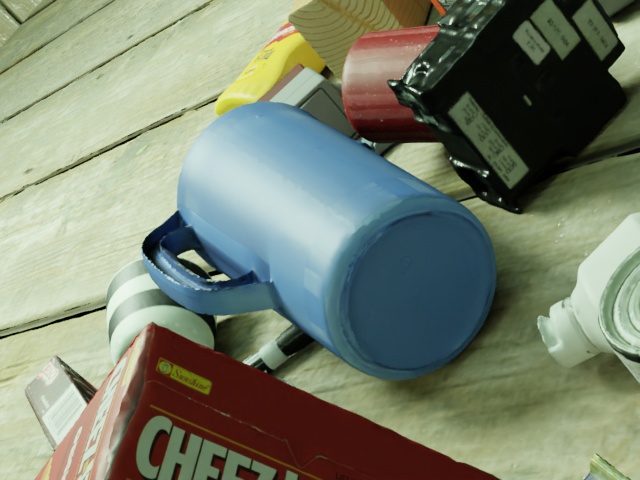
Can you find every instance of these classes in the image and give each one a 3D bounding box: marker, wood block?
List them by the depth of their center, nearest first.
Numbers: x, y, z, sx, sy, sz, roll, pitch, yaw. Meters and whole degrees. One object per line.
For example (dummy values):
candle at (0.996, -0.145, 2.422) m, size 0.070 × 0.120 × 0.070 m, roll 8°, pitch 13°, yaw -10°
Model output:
marker at (-0.050, 0.092, 0.729) m, size 0.121 × 0.020 × 0.020 m, roll -38°, pitch 26°, yaw 11°
wood block at (0.054, -0.257, 1.030) m, size 0.090 × 0.090 × 0.206 m, roll -23°, pitch 32°, yaw 35°

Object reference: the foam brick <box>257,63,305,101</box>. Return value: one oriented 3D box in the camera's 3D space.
foam brick at (-0.026, -0.112, 0.968) m, size 0.078 × 0.051 × 0.053 m, roll -41°, pitch 26°, yaw 5°

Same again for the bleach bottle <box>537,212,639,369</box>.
bleach bottle at (0.208, -0.006, 0.460) m, size 0.251 × 0.068 × 0.102 m, roll -33°, pitch 26°, yaw 26°

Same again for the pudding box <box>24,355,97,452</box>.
pudding box at (-0.149, 0.133, 0.728) m, size 0.039 × 0.090 × 0.114 m, roll -48°, pitch 26°, yaw -6°

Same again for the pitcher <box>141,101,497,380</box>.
pitcher at (-0.004, 0.001, 0.676) m, size 0.149 × 0.144 × 0.243 m, roll -63°, pitch 29°, yaw 4°

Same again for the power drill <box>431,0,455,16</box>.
power drill at (0.185, -0.256, 0.882) m, size 0.187 × 0.057 × 0.185 m, roll -45°, pitch 22°, yaw -9°

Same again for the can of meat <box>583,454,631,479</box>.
can of meat at (0.106, 0.137, 0.381) m, size 0.084 × 0.057 × 0.102 m, roll -47°, pitch 15°, yaw -2°

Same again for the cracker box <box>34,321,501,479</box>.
cracker box at (-0.039, 0.140, 0.398) m, size 0.214 × 0.164 × 0.072 m, roll -49°, pitch 22°, yaw 43°

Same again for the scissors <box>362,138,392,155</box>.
scissors at (0.029, -0.071, 0.868) m, size 0.202 × 0.016 × 0.096 m, roll -43°, pitch 24°, yaw 0°

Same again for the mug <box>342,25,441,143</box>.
mug at (0.076, -0.111, 0.769) m, size 0.082 × 0.093 × 0.117 m, roll 3°, pitch 5°, yaw 37°

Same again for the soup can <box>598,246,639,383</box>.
soup can at (0.158, 0.049, 0.399) m, size 0.069 × 0.102 × 0.068 m, roll -33°, pitch 27°, yaw 19°

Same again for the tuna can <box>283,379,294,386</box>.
tuna can at (-0.036, 0.127, 0.637) m, size 0.086 × 0.033 × 0.086 m, roll -33°, pitch 27°, yaw 20°

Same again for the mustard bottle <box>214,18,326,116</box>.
mustard bottle at (-0.022, -0.190, 1.075) m, size 0.191 × 0.058 × 0.096 m, roll -54°, pitch 24°, yaw -22°
